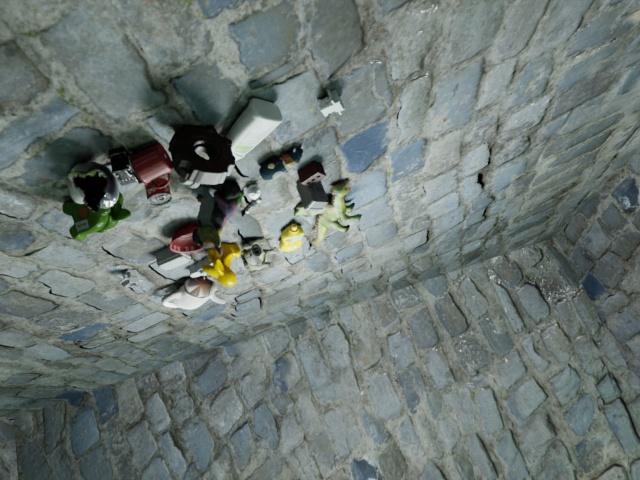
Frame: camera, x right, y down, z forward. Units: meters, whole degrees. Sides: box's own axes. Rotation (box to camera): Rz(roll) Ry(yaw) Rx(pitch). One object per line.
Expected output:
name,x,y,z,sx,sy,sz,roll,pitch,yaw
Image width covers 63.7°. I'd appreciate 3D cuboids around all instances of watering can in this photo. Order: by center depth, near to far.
watering can,-0.545,0.250,2.359,0.348,0.106,0.220,2,149,-42

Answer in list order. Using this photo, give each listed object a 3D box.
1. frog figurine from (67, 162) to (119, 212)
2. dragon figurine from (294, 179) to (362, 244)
frog figurine,-0.606,-0.143,1.378,0.124,0.136,0.159,-54,-160,-11
dragon figurine,0.006,-0.103,2.047,0.241,0.125,0.403,20,137,-32
